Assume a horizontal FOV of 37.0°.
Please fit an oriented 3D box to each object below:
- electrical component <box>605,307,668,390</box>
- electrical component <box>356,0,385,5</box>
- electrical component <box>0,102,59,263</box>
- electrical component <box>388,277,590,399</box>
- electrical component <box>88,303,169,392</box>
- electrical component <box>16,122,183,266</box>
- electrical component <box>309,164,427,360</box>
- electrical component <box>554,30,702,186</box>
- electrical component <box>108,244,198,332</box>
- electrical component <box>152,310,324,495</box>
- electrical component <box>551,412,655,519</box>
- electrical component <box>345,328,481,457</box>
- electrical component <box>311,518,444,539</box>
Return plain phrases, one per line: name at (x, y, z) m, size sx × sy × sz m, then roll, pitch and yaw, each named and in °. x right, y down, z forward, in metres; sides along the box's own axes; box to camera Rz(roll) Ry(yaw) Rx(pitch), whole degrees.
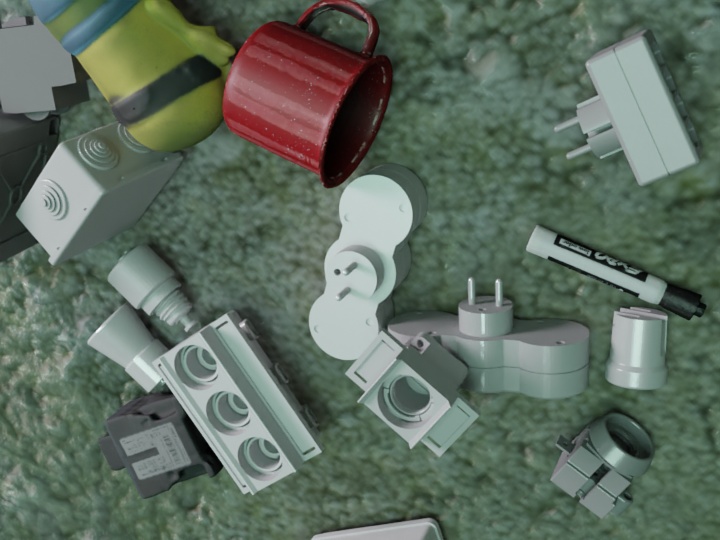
electrical component at (0.183, 0.051, 0.707) m, size 0.040 × 0.040 × 0.046 m, roll 5°, pitch 104°, yaw 18°
electrical component at (0.020, -0.196, 0.681) m, size 0.055 × 0.045 × 0.045 m, roll -16°, pitch 101°, yaw 24°
electrical component at (-0.278, -0.063, 0.796) m, size 0.056 × 0.108 × 0.108 m, roll 18°, pitch 112°, yaw 11°
electrical component at (0.086, 0.040, 0.730) m, size 0.138 × 0.052 × 0.073 m, roll 3°, pitch 108°, yaw 20°
electrical component at (-0.173, 0.063, 0.838) m, size 0.065 × 0.044 × 0.044 m, roll 44°, pitch 116°, yaw -4°
electrical component at (-0.188, -0.060, 0.769) m, size 0.048 × 0.100 × 0.100 m, roll 48°, pitch 128°, yaw 4°
electrical component at (0.000, 0.000, 0.736) m, size 0.052 × 0.074 × 0.138 m, roll 21°, pitch 113°, yaw 13°
electrical component at (0.158, -0.093, 0.664) m, size 0.076 × 0.047 × 0.083 m, roll -23°, pitch 98°, yaw 25°
electrical component at (-0.155, 0.015, 0.815) m, size 0.078 × 0.040 × 0.040 m, roll 44°, pitch 116°, yaw 0°
electrical component at (-0.086, 0.095, 0.804) m, size 0.079 × 0.063 × 0.121 m, roll -32°, pitch 95°, yaw 26°
electrical component at (0.168, 0.130, 0.735) m, size 0.066 × 0.048 × 0.055 m, roll 37°, pitch 123°, yaw 5°
electrical component at (0.037, 0.074, 0.693) m, size 0.081 × 0.064 × 0.042 m, roll 42°, pitch 117°, yaw 4°
electrical component at (0.020, 0.254, 0.822) m, size 0.109 × 0.056 × 0.108 m, roll -14°, pitch 102°, yaw 23°
